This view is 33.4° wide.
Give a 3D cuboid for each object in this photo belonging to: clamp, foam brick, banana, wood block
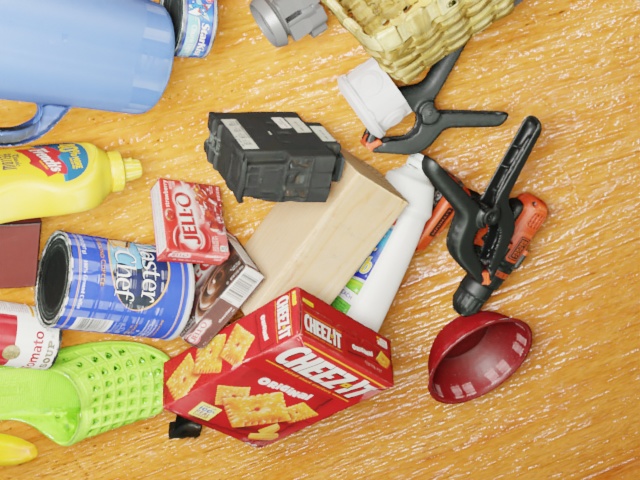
[{"bbox_3d":[0.199,-0.042,1.263,0.164,0.036,0.210,-27,129,-18],"label":"clamp"},{"bbox_3d":[-0.315,0.004,1.084,0.051,0.053,0.078,-3,122,-26],"label":"foam brick"},{"bbox_3d":[-0.407,0.230,1.168,0.197,0.070,0.037,2,91,-8],"label":"banana"},{"bbox_3d":[-0.008,0.002,1.220,0.090,0.091,0.206,28,105,-37],"label":"wood block"},{"bbox_3d":[0.130,-0.143,1.217,0.171,0.039,0.120,-38,103,4],"label":"clamp"}]

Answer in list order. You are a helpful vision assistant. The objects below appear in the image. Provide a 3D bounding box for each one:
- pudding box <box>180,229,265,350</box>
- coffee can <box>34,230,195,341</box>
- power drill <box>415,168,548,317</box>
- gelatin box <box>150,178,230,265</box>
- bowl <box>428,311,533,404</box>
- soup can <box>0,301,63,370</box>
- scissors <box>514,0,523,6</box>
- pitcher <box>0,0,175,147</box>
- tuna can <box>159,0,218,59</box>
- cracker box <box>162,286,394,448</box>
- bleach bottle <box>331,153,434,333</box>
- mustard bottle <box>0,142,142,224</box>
[{"bbox_3d":[-0.123,0.053,1.194,0.113,0.090,0.039,-47,132,6],"label":"pudding box"},{"bbox_3d":[-0.218,0.050,1.133,0.140,0.103,0.103,10,116,-32],"label":"coffee can"},{"bbox_3d":[0.181,0.001,1.344,0.187,0.057,0.184,22,106,-39],"label":"power drill"},{"bbox_3d":[-0.139,-0.019,1.139,0.073,0.089,0.030,6,150,-31],"label":"gelatin box"},{"bbox_3d":[0.205,0.148,1.446,0.162,0.055,0.162,-18,137,-18],"label":"bowl"},{"bbox_3d":[-0.333,0.100,1.130,0.102,0.069,0.069,12,115,-34],"label":"soup can"},{"bbox_3d":[0.222,-0.279,1.191,0.201,0.096,0.016,-39,106,-37],"label":"scissors"},{"bbox_3d":[-0.259,-0.171,0.948,0.242,0.145,0.149,6,146,-34],"label":"pitcher"},{"bbox_3d":[-0.126,-0.216,1.014,0.033,0.086,0.086,-2,122,-25],"label":"tuna can"},{"bbox_3d":[-0.048,0.154,1.212,0.214,0.072,0.164,-30,137,30],"label":"cracker box"},{"bbox_3d":[0.065,0.009,1.272,0.067,0.103,0.251,15,105,-41],"label":"bleach bottle"},{"bbox_3d":[-0.268,-0.059,1.038,0.191,0.096,0.058,-9,123,-23],"label":"mustard bottle"}]
